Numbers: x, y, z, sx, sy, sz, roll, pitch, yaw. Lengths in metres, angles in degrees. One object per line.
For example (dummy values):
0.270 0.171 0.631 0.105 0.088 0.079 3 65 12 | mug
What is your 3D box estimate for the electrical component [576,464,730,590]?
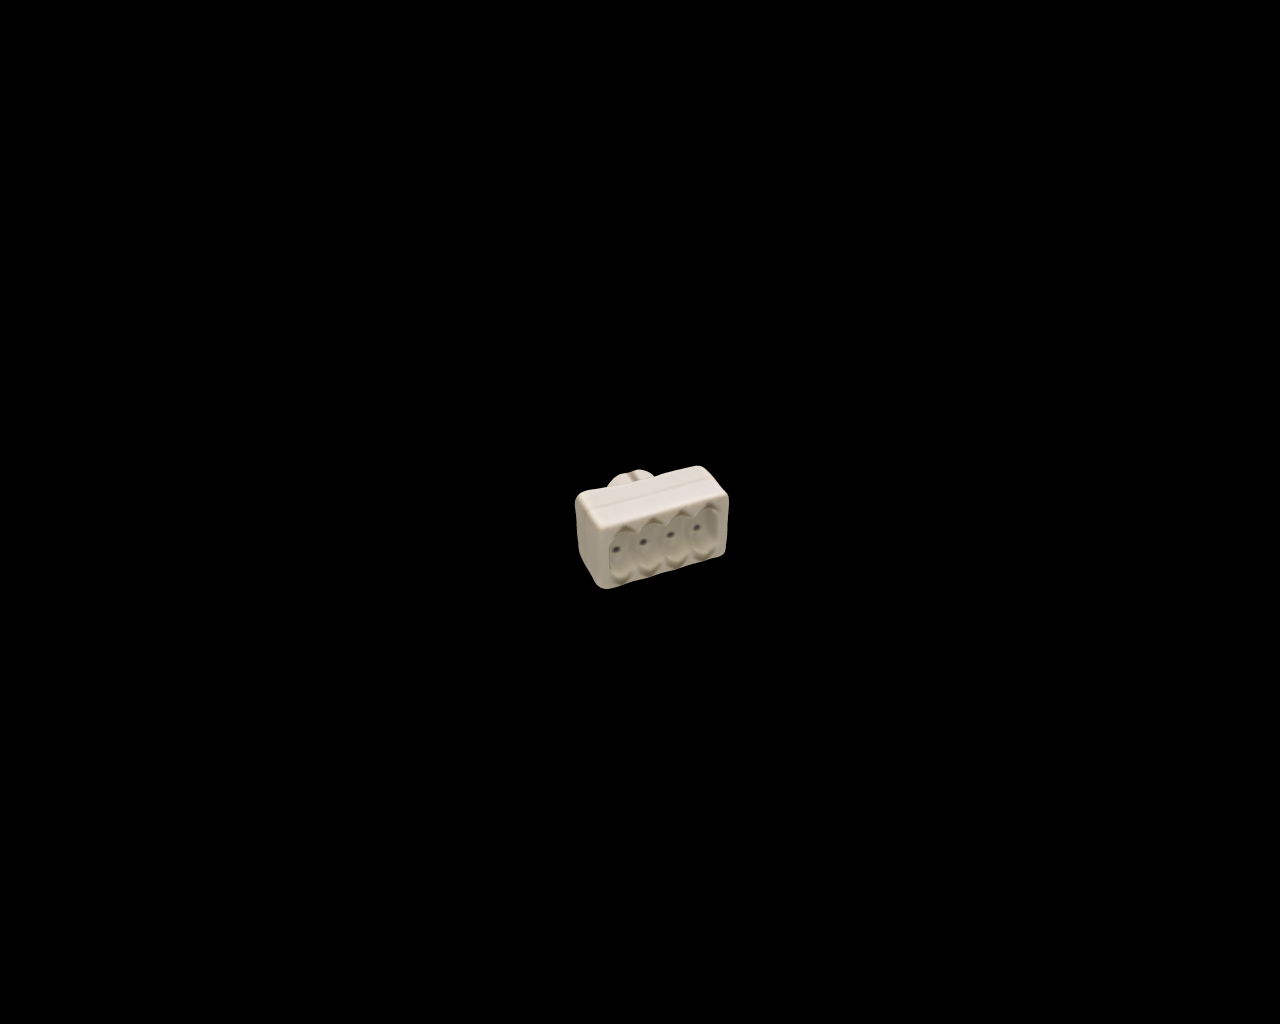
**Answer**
0.001 -0.003 0.650 0.083 0.047 0.076 -14 40 -17 | electrical component
